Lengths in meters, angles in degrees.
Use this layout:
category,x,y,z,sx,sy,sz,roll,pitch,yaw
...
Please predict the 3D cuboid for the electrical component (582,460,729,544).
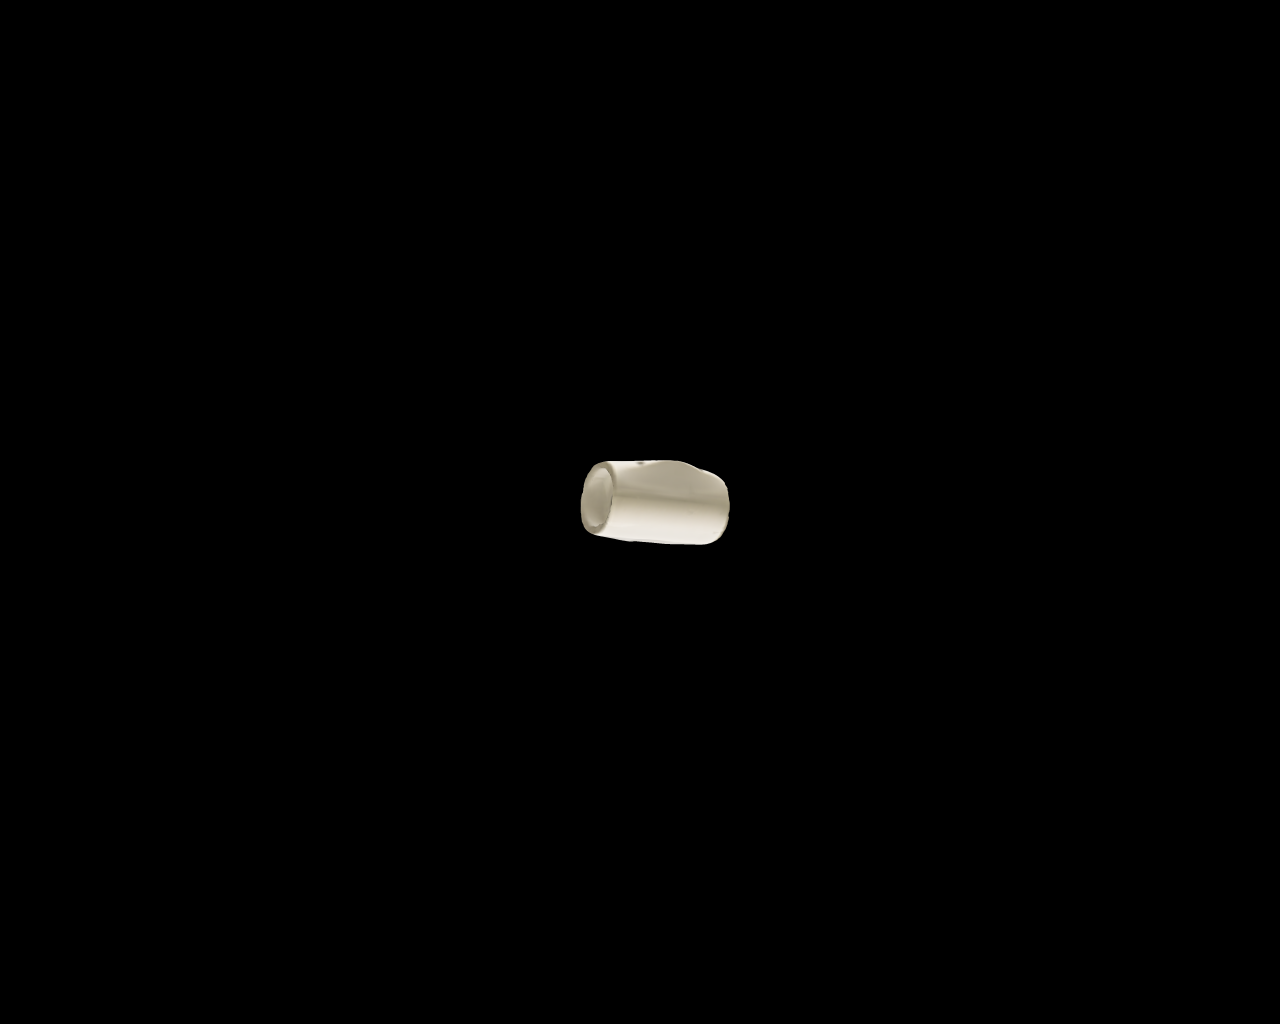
category,x,y,z,sx,sy,sz,roll,pitch,yaw
electrical component,0.001,-0.003,0.650,0.077,0.043,0.079,5,-11,-28
